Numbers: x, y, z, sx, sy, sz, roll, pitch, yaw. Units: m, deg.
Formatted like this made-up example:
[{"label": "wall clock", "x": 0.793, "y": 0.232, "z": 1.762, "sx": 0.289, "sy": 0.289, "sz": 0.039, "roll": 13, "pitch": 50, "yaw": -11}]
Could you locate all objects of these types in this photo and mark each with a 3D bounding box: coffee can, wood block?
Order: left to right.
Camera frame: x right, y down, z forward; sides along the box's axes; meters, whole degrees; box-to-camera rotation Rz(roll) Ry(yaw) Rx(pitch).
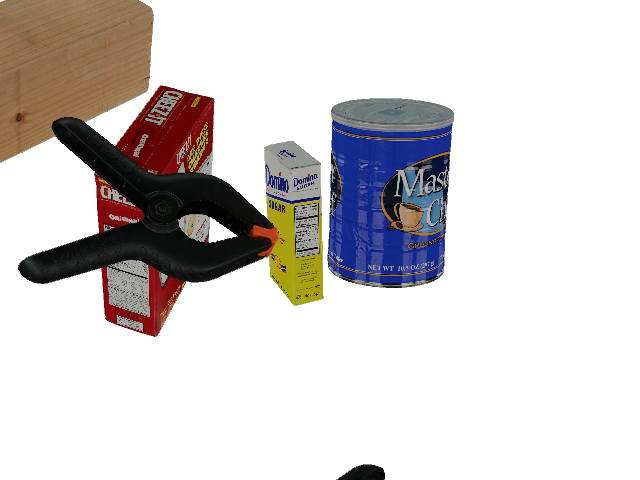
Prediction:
[{"label": "wood block", "x": -0.247, "y": -0.147, "z": 0.913, "sx": 0.090, "sy": 0.091, "sz": 0.205, "roll": 31, "pitch": 42, "yaw": 22}, {"label": "coffee can", "x": 0.059, "y": -0.043, "z": 0.912, "sx": 0.103, "sy": 0.140, "sz": 0.103, "roll": 1, "pitch": 19, "yaw": -1}]

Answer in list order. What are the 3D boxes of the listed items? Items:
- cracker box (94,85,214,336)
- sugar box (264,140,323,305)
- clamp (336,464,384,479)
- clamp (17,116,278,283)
[{"label": "cracker box", "x": -0.175, "y": -0.031, "z": 1.139, "sx": 0.072, "sy": 0.214, "sz": 0.164, "roll": 15, "pitch": 44, "yaw": 9}, {"label": "sugar box", "x": -0.032, "y": -0.021, "z": 1.276, "sx": 0.048, "sy": 0.176, "sz": 0.093, "roll": -13, "pitch": 26, "yaw": -19}, {"label": "clamp", "x": -0.042, "y": 0.199, "z": 0.633, "sx": 0.210, "sy": 0.036, "sz": 0.164, "roll": -5, "pitch": 28, "yaw": 1}, {"label": "clamp", "x": -0.115, "y": -0.024, "z": 0.729, "sx": 0.171, "sy": 0.120, "sz": 0.039, "roll": 4, "pitch": -17, "yaw": -17}]
